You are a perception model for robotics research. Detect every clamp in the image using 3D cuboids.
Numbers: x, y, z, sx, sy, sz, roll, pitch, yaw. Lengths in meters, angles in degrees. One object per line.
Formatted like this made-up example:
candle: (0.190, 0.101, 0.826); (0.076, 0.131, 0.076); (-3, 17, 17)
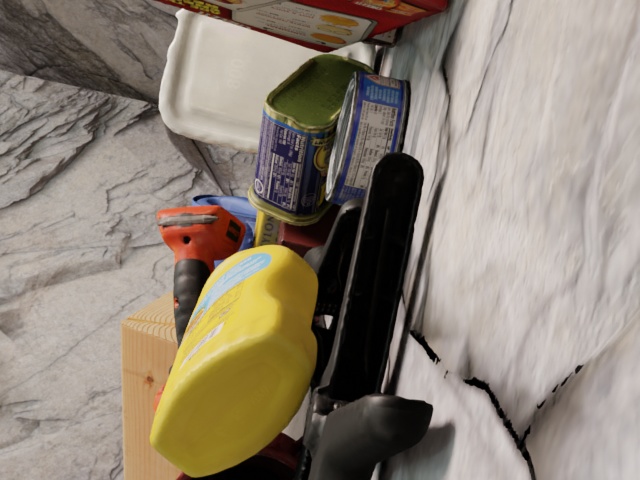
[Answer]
clamp: (0.002, 0.050, 0.689); (0.172, 0.039, 0.120); (123, 162, -73)
clamp: (0.014, 0.074, 0.494); (0.210, 0.036, 0.164); (107, 174, -45)

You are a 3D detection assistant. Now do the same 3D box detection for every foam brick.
foam brick: (-0.005, 0.001, 0.792); (0.078, 0.051, 0.053); (-84, 8, -50)

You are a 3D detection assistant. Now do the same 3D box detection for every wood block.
wood block: (-0.143, 0.171, 1.097); (0.090, 0.091, 0.206); (-33, -47, -54)

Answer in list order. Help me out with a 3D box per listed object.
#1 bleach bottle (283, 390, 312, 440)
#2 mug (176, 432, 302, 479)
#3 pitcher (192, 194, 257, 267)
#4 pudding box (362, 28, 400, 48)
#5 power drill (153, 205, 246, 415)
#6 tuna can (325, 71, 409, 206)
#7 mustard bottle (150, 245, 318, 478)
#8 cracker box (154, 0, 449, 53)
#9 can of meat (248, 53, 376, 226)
bleach bottle: (-0.042, 0.177, 0.748); (0.103, 0.068, 0.250); (101, 175, -58)
mug: (-0.031, 0.146, 0.615); (0.117, 0.093, 0.081); (-47, 1, 1)
pitcher: (-0.090, 0.077, 1.172); (0.149, 0.145, 0.243); (-8, -70, -59)
pudding box: (0.045, -0.198, 0.769); (0.090, 0.039, 0.113); (-107, 29, -77)
power drill: (-0.090, 0.073, 0.884); (0.184, 0.057, 0.187); (50, -145, -76)
tuna can: (0.028, -0.061, 0.666); (0.086, 0.033, 0.086); (-169, 91, -85)
mustard bottle: (-0.043, 0.052, 0.617); (0.096, 0.058, 0.191); (-45, 13, 15)
cracker box: (-0.031, -0.177, 0.636); (0.214, 0.164, 0.072); (-168, 92, -72)
can of meat: (-0.004, -0.074, 0.756); (0.102, 0.057, 0.084); (-49, -23, -45)
